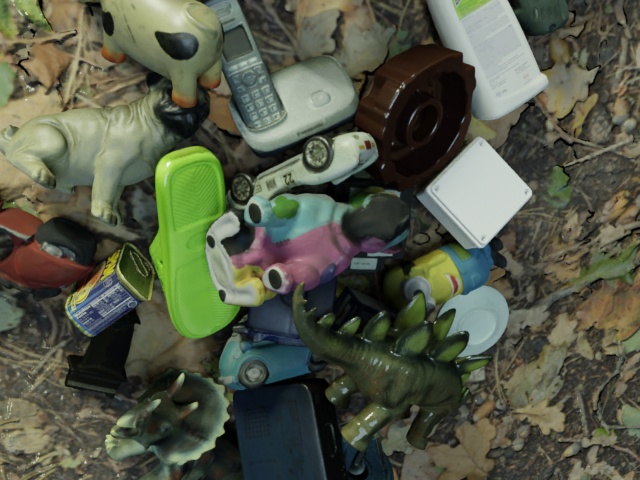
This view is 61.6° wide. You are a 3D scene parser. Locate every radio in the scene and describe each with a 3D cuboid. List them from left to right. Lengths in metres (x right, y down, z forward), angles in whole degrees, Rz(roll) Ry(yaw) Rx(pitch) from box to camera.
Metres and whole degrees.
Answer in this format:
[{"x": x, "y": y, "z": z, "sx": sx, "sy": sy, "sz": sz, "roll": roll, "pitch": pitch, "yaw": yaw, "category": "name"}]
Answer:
[{"x": -0.036, "y": 0.308, "z": 0.737, "sx": 0.131, "sy": 0.073, "sz": 0.229, "roll": -18, "pitch": 76, "yaw": 23, "category": "radio"}]

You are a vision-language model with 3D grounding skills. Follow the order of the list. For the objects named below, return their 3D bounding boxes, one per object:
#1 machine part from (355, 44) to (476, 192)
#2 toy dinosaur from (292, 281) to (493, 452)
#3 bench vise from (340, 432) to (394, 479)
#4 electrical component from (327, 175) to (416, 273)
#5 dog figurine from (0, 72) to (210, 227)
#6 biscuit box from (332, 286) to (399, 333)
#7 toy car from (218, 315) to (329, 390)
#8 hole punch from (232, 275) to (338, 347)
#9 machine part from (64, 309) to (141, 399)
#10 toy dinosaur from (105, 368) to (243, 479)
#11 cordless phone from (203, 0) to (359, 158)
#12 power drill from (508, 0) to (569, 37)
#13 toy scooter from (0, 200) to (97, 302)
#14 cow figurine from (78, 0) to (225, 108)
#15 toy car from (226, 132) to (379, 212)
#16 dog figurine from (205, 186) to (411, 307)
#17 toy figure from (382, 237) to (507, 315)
[{"x": 0.116, "y": -0.148, "z": 0.657, "sx": 0.179, "sy": 0.056, "sz": 0.179, "roll": -29, "pitch": 139, "yaw": -29, "category": "machine part"}, {"x": 0.097, "y": 0.163, "z": 0.687, "sx": 0.471, "sy": 0.105, "sz": 0.198, "roll": 24, "pitch": 107, "yaw": -46, "category": "toy dinosaur"}, {"x": 0.027, "y": 0.353, "z": 0.820, "sx": 0.223, "sy": 0.129, "sz": 0.240, "roll": 3, "pitch": 127, "yaw": -23, "category": "bench vise"}, {"x": 0.059, "y": -0.020, "z": 0.733, "sx": 0.115, "sy": 0.058, "sz": 0.134, "roll": 4, "pitch": 109, "yaw": -14, "category": "electrical component"}, {"x": -0.238, "y": -0.131, "z": 0.606, "sx": 0.172, "sy": 0.121, "sz": 0.190, "roll": 33, "pitch": 85, "yaw": -25, "category": "dog figurine"}, {"x": 0.104, "y": 0.134, "z": 0.779, "sx": 0.202, "sy": 0.059, "sz": 0.062, "roll": 27, "pitch": 102, "yaw": -34, "category": "biscuit box"}, {"x": -0.066, "y": 0.143, "z": 0.739, "sx": 0.162, "sy": 0.109, "sz": 0.103, "roll": -12, "pitch": 82, "yaw": -13, "category": "toy car"}, {"x": -0.034, "y": 0.070, "z": 0.688, "sx": 0.142, "sy": 0.116, "sz": 0.092, "roll": 9, "pitch": 142, "yaw": -4, "category": "hole punch"}, {"x": -0.287, "y": 0.148, "z": 0.720, "sx": 0.084, "sy": 0.039, "sz": 0.138, "roll": 25, "pitch": 104, "yaw": -16, "category": "machine part"}, {"x": -0.170, "y": 0.338, "z": 0.783, "sx": 0.192, "sy": 0.131, "sz": 0.404, "roll": -31, "pitch": 120, "yaw": -1, "category": "toy dinosaur"}, {"x": -0.049, "y": -0.202, "z": 0.626, "sx": 0.147, "sy": 0.089, "sz": 0.184, "roll": -24, "pitch": 110, "yaw": -4, "category": "cordless phone"}, {"x": 0.290, "y": -0.384, "z": 0.643, "sx": 0.207, "sy": 0.086, "sz": 0.231, "roll": -30, "pitch": 114, "yaw": -7, "category": "power drill"}, {"x": -0.367, "y": 0.016, "z": 0.630, "sx": 0.184, "sy": 0.075, "sz": 0.135, "roll": 32, "pitch": 99, "yaw": -19, "category": "toy scooter"}, {"x": -0.184, "y": -0.240, "z": 0.548, "sx": 0.195, "sy": 0.085, "sz": 0.127, "roll": 35, "pitch": 136, "yaw": 7, "category": "cow figurine"}, {"x": -0.027, "y": -0.077, "z": 0.634, "sx": 0.202, "sy": 0.073, "sz": 0.056, "roll": -20, "pitch": 92, "yaw": 34, "category": "toy car"}, {"x": -0.001, "y": -0.002, "z": 0.628, "sx": 0.219, "sy": 0.192, "sz": 0.108, "roll": -14, "pitch": 84, "yaw": -40, "category": "dog figurine"}, {"x": 0.178, "y": 0.049, "z": 0.777, "sx": 0.180, "sy": 0.089, "sz": 0.082, "roll": -26, "pitch": 95, "yaw": -14, "category": "toy figure"}]
